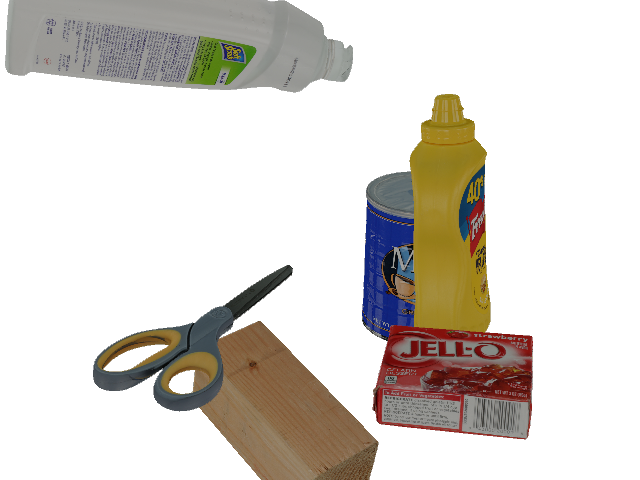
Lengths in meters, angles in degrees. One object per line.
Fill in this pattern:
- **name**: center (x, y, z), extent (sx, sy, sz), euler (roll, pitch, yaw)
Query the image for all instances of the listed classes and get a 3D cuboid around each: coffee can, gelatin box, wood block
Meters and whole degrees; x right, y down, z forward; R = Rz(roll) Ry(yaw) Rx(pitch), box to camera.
- **coffee can**: center (0.093, 0.016, 1.037), extent (0.103, 0.140, 0.103), euler (1, 25, -1)
- **gelatin box**: center (0.080, 0.081, 0.631), extent (0.089, 0.030, 0.073), euler (4, 25, 10)
- **wood block**: center (-0.042, 0.194, 1.155), extent (0.090, 0.090, 0.206), euler (-22, 50, -33)

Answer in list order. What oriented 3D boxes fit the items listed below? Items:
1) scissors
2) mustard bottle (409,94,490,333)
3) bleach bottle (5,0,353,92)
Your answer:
- **scissors**: center (-0.066, 0.069, 0.766), extent (0.201, 0.016, 0.096), euler (-22, 38, -37)
- **mustard bottle**: center (0.101, -0.018, 0.833), extent (0.058, 0.192, 0.096), euler (4, 19, 23)
- **bleach bottle**: center (-0.101, -0.150, 0.795), extent (0.250, 0.068, 0.103), euler (8, -27, -14)
